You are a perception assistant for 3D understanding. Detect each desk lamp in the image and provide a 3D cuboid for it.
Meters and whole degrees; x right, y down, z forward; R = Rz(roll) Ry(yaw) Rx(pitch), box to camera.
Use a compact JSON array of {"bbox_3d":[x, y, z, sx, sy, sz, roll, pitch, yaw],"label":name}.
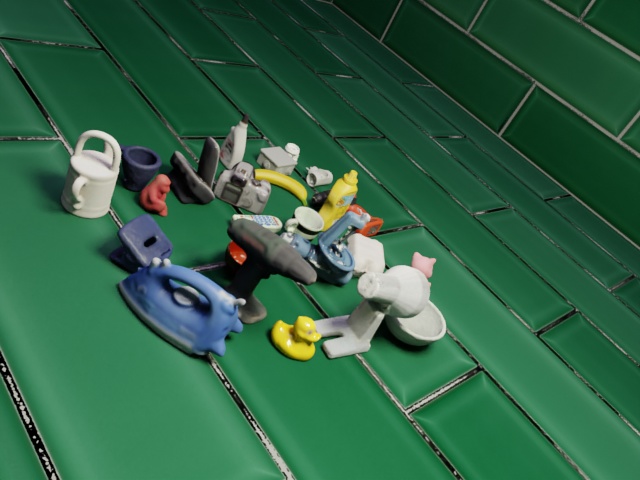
[{"bbox_3d":[0.118,0.151,1.270,0.204,0.213,0.117,-4,45,-41],"label":"desk lamp"}]

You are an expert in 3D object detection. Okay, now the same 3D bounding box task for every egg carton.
[{"bbox_3d":[0.119,0.048,1.545,0.107,0.069,0.150,20,34,-14],"label":"egg carton"}]

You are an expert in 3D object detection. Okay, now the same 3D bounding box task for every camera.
[{"bbox_3d":[-0.198,-0.160,1.553,0.143,0.100,0.137,24,33,-9],"label":"camera"}]

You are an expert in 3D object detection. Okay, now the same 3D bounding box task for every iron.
[{"bbox_3d":[-0.264,0.106,1.099,0.258,0.141,0.119,31,32,2],"label":"iron"}]

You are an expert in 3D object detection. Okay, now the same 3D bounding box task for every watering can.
[{"bbox_3d":[-0.486,-0.155,1.233,0.101,0.194,0.172,11,37,-26],"label":"watering can"}]

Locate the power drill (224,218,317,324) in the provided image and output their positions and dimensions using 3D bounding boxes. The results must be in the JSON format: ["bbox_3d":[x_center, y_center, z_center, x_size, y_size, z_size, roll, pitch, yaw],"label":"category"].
[{"bbox_3d":[-0.121,0.072,1.196,0.229,0.208,0.076,44,35,21],"label":"power drill"}]

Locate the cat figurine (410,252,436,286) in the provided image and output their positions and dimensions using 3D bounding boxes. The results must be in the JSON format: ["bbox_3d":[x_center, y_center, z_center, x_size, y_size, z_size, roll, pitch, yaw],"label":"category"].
[{"bbox_3d":[0.274,0.098,1.552,0.067,0.117,0.127,19,34,-15],"label":"cat figurine"}]

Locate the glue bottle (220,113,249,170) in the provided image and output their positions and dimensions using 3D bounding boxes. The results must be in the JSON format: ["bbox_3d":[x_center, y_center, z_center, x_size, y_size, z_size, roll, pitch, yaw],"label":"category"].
[{"bbox_3d":[-0.236,-0.286,1.628,0.037,0.173,0.078,-11,50,-46],"label":"glue bottle"}]

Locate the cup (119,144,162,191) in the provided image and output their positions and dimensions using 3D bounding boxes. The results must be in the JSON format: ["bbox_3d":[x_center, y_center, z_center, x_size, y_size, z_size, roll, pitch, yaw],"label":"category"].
[{"bbox_3d":[-0.450,-0.171,1.377,0.118,0.095,0.092,27,32,-5],"label":"cup"}]

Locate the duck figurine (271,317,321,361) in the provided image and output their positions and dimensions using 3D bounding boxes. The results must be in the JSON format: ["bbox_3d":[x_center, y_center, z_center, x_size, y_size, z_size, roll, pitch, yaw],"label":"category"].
[{"bbox_3d":[-0.046,0.194,1.201,0.104,0.086,0.078,31,32,3],"label":"duck figurine"}]

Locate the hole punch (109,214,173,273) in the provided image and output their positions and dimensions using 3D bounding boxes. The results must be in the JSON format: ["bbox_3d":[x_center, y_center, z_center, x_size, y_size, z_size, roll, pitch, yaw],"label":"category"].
[{"bbox_3d":[-0.364,0.011,1.197,0.101,0.091,0.109,33,33,5],"label":"hole punch"}]

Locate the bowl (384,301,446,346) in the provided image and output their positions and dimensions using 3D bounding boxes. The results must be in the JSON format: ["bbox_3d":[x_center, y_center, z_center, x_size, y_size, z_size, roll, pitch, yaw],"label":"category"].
[{"bbox_3d":[0.220,0.203,1.408,0.168,0.074,0.167,21,34,-14],"label":"bowl"}]

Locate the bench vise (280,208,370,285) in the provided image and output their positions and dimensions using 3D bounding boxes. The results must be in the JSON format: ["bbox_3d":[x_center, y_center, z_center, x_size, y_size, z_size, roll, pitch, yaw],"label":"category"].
[{"bbox_3d":[0.017,0.013,1.373,0.208,0.219,0.121,5,40,-33],"label":"bench vise"}]

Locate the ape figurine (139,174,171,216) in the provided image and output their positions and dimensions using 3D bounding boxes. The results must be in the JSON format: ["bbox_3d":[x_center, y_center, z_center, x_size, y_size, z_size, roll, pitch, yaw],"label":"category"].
[{"bbox_3d":[-0.381,-0.113,1.354,0.076,0.092,0.078,26,33,-6],"label":"ape figurine"}]

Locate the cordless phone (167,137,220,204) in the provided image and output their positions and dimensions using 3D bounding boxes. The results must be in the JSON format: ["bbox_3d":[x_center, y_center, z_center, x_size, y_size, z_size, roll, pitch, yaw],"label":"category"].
[{"bbox_3d":[-0.306,-0.196,1.438,0.094,0.185,0.147,-14,52,-47],"label":"cordless phone"}]
